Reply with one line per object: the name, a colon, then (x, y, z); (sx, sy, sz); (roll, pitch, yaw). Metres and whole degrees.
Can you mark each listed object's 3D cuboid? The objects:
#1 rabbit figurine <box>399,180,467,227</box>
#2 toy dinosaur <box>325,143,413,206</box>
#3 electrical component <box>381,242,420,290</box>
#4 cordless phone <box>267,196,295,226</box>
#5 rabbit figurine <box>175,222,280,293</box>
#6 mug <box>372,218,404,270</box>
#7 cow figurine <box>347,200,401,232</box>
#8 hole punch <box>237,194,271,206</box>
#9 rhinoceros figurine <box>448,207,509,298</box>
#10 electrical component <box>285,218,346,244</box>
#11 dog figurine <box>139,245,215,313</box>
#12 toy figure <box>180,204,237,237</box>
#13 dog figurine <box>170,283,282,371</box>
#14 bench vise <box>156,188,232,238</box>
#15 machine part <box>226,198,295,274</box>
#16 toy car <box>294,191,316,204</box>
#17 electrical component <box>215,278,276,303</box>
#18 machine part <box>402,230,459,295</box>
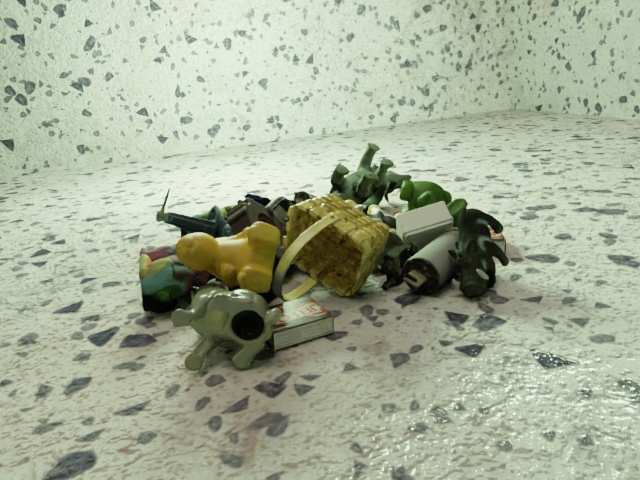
rabbit figurine: (0.273, -0.057, 1.315); (0.159, 0.121, 0.170); (3, 37, 3)
toy dinosaur: (0.101, -0.138, 1.482); (0.131, 0.192, 0.405); (37, 43, 23)
electrical component: (0.155, 0.046, 1.041); (0.045, 0.078, 0.102); (5, 21, 37)
cordless phone: (-0.061, -0.046, 1.299); (0.088, 0.146, 0.184); (-48, 3, 13)
rabbit figurine: (-0.167, 0.023, 0.952); (0.173, 0.121, 0.162); (8, -2, -15)
mug: (0.114, 0.008, 1.138); (0.081, 0.109, 0.107); (-20, 9, -21)
cow figurine: (0.125, -0.039, 1.236); (0.167, 0.068, 0.098); (18, 15, -5)
hole punch: (-0.157, -0.049, 1.349); (0.092, 0.115, 0.142); (-44, 34, -19)
rhinoceros figurine: (0.292, 0.022, 1.000); (0.073, 0.112, 0.190); (-24, 43, 39)
electrical component: (-0.002, -0.003, 1.151); (0.115, 0.134, 0.058); (-24, -22, 10)
dog figurine: (-0.246, 0.062, 1.074); (0.219, 0.108, 0.192); (-8, 18, -16)
toy figure: (-0.275, -0.040, 1.402); (0.180, 0.089, 0.082); (-8, 24, -16)
dog figurine: (-0.141, 0.111, 0.873); (0.172, 0.121, 0.191); (-2, 16, 1)
bench vise: (-0.257, -0.024, 1.248); (0.240, 0.128, 0.224); (17, 1, -24)
machine part: (-0.118, -0.006, 1.127); (0.056, 0.179, 0.179); (-35, 12, 17)
toy car: (0.018, -0.049, 1.238); (0.202, 0.053, 0.089); (47, 13, 20)
electrical component: (-0.144, 0.093, 1.035); (0.119, 0.047, 0.075); (2, 20, 23)
machine part: (0.231, 0.041, 1.041); (0.079, 0.079, 0.243); (7, 22, 34)
